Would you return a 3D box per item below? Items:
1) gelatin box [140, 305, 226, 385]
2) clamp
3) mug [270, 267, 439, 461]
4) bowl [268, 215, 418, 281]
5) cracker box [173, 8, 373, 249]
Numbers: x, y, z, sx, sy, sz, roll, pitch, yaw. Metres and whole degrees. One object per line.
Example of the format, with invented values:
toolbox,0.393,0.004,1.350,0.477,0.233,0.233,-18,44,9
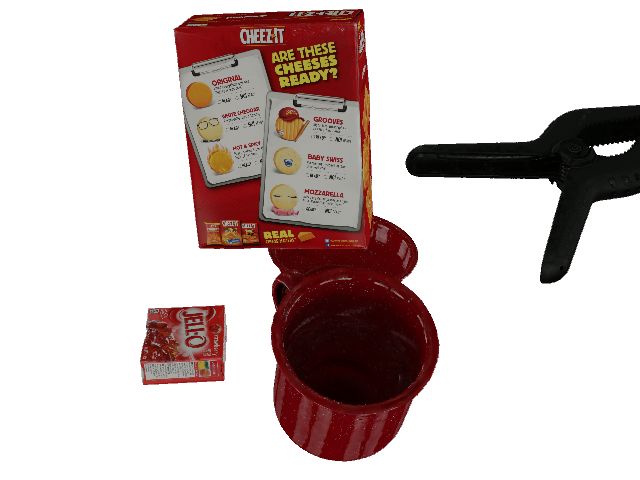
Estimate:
gelatin box,-0.123,0.093,0.972,0.073,0.030,0.089,-2,29,-2
clamp,0.193,-0.049,0.807,0.209,0.036,0.165,-20,46,-18
mug,0.008,0.068,0.622,0.093,0.117,0.081,-30,-26,-25
bowl,0.023,0.029,1.156,0.162,0.055,0.162,3,33,-2
cracker box,-0.037,-0.100,0.984,0.164,0.214,0.072,0,23,9
